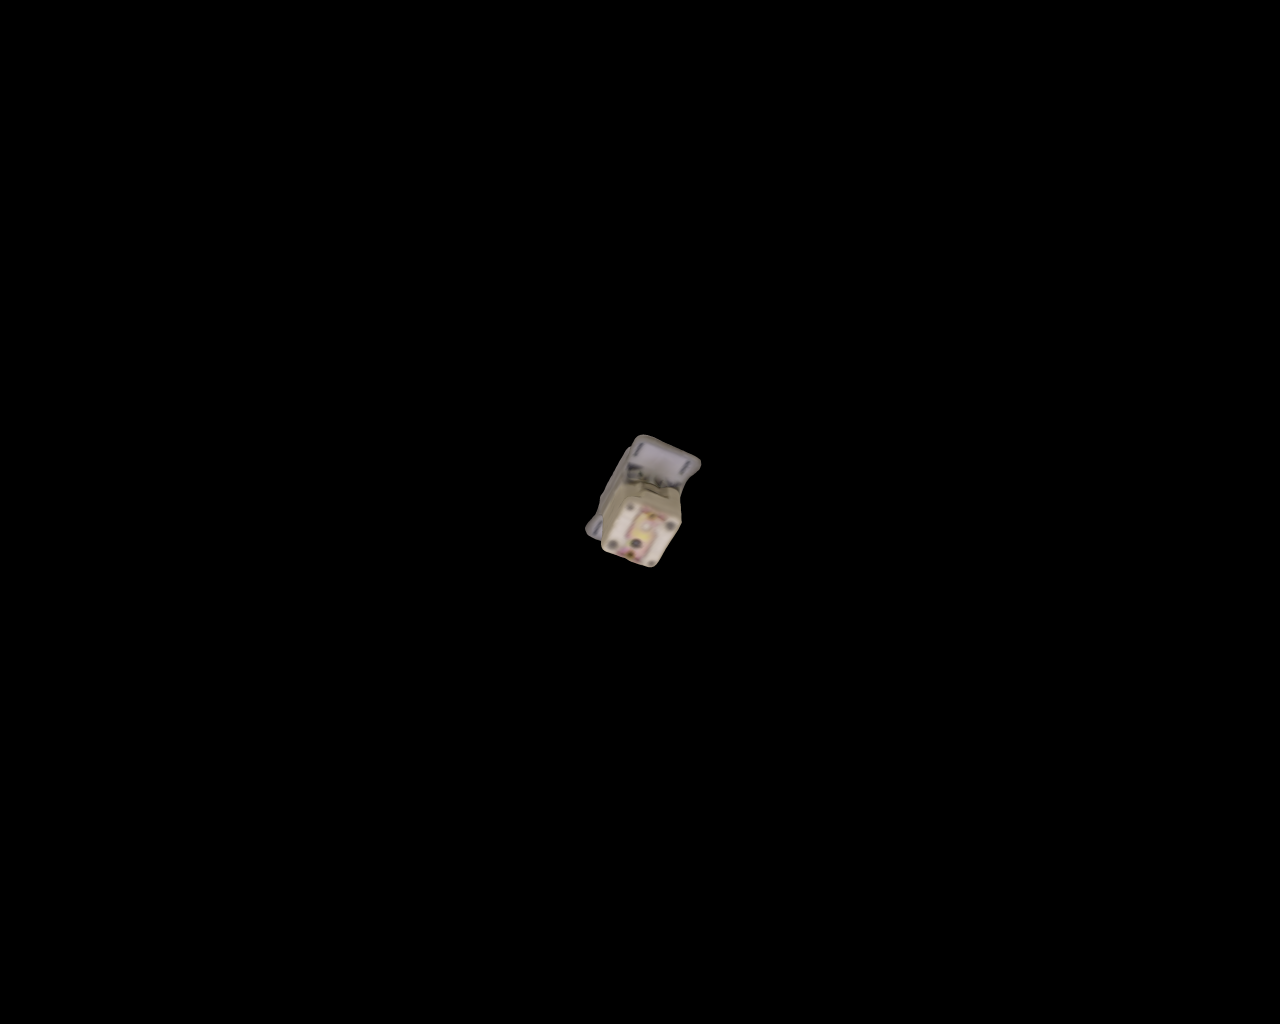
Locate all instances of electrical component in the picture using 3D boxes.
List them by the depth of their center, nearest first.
[{"bbox_3d":[0.001,-0.003,0.650,0.042,0.080,0.064,21,32,-14],"label":"electrical component"}]
